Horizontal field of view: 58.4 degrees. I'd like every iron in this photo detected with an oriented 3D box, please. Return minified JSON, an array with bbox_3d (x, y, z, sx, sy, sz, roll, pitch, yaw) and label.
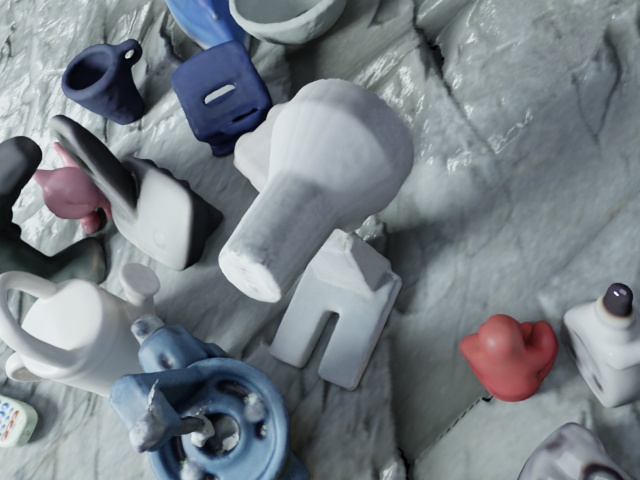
[{"bbox_3d":[-0.175,-0.368,0.793,0.118,0.142,0.257,-31,58,4],"label":"iron"}]

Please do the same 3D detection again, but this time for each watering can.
[{"bbox_3d":[-0.234,0.083,0.559,0.100,0.194,0.173,36,81,31],"label":"watering can"}]

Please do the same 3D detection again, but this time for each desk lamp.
[{"bbox_3d":[0.005,0.002,0.496,0.117,0.214,0.203,16,71,27],"label":"desk lamp"}]

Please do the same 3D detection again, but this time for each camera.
[{"bbox_3d":[0.179,0.220,0.386,0.137,0.101,0.142,-43,58,-4],"label":"camera"}]

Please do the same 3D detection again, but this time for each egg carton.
[{"bbox_3d":[-0.024,-0.085,0.636,0.107,0.070,0.150,-43,58,-4],"label":"egg carton"}]

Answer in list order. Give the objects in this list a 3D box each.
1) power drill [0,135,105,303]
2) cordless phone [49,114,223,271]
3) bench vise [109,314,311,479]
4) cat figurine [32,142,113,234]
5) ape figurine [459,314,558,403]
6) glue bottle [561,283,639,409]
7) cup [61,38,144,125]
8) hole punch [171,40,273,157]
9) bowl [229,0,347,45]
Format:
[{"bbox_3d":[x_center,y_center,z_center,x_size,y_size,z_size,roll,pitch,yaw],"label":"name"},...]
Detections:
[{"bbox_3d":[-0.343,-0.002,0.635,0.229,0.209,0.075,-29,58,5],"label":"power drill"},{"bbox_3d":[-0.204,-0.054,0.621,0.147,0.185,0.094,25,76,30],"label":"cordless phone"},{"bbox_3d":[-0.119,0.139,0.471,0.206,0.220,0.121,22,74,29],"label":"bench vise"},{"bbox_3d":[-0.303,-0.068,0.707,0.067,0.118,0.127,-28,58,6],"label":"cat figurine"},{"bbox_3d":[0.152,0.089,0.468,0.077,0.092,0.076,5,67,23],"label":"ape figurine"},{"bbox_3d":[0.206,0.068,0.409,0.037,0.173,0.078,-26,58,8],"label":"glue bottle"},{"bbox_3d":[-0.275,-0.212,0.781,0.118,0.095,0.091,-39,58,-1],"label":"cup"},{"bbox_3d":[-0.114,-0.174,0.702,0.108,0.091,0.101,-26,58,7],"label":"hole punch"},{"bbox_3d":[-0.030,-0.313,0.750,0.167,0.075,0.167,-9,62,17],"label":"bowl"}]
